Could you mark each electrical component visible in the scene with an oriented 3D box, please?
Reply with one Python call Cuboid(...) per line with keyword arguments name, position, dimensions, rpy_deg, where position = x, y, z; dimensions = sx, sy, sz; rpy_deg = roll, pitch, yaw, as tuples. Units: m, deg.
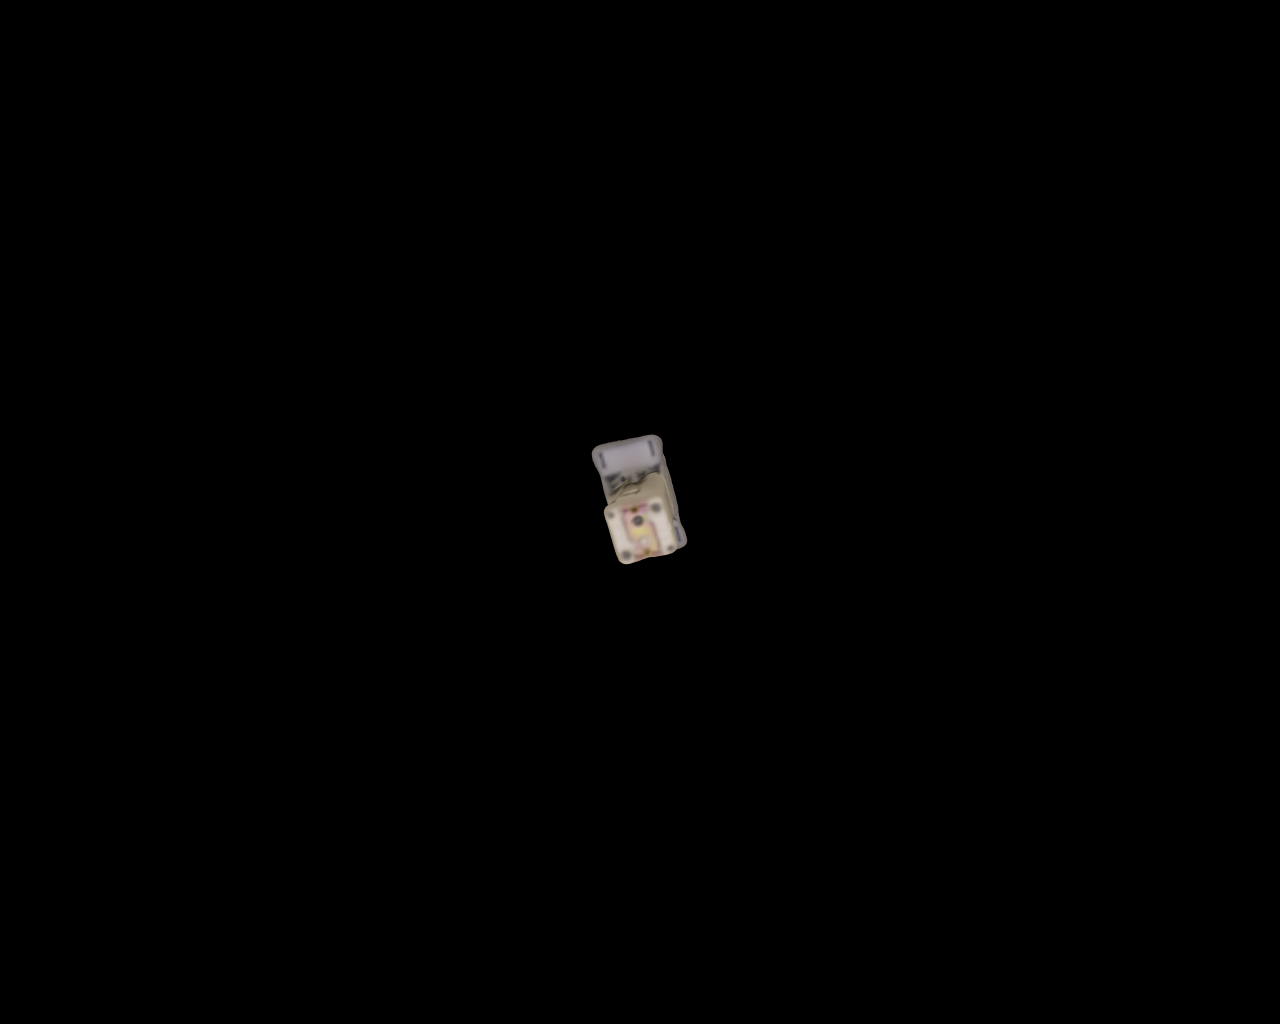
Cuboid(name="electrical component", position=(0.001, -0.003, 0.650), dimensions=(0.042, 0.081, 0.064), rpy_deg=(-13, 28, 7))
